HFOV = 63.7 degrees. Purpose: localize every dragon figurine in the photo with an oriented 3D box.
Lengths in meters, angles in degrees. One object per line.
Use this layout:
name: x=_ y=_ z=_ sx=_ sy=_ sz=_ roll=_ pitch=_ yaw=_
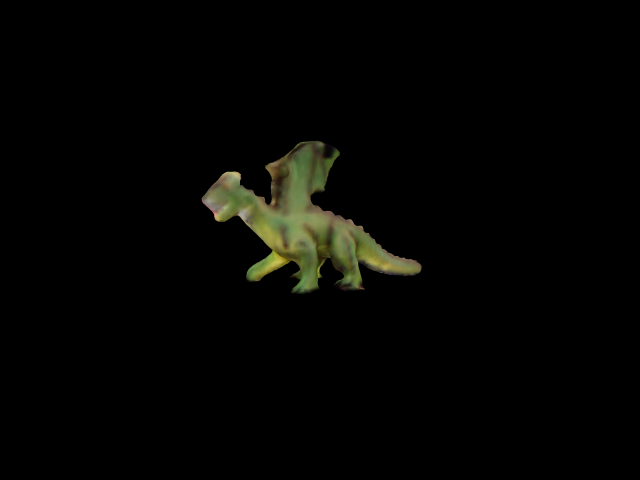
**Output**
dragon figurine: x=0.003 y=-0.043 z=0.850 sx=0.411 sy=0.242 sz=0.122 roll=-3 pitch=5 yaw=-31
